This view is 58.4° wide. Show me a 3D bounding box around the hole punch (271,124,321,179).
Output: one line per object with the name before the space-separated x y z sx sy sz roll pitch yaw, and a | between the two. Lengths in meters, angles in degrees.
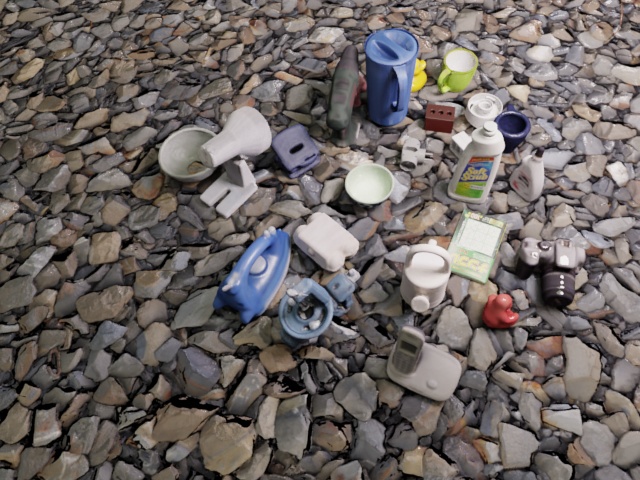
hole punch | -0.062 -0.232 1.486 0.109 0.091 0.101 -34 63 -15

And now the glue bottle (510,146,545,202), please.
glue bottle | 0.503 -0.166 1.362 0.037 0.173 0.078 -34 63 -15

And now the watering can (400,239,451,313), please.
watering can | 0.229 0.074 1.228 0.101 0.194 0.172 -8 59 0

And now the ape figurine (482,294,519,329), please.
ape figurine | 0.389 0.147 1.234 0.076 0.092 0.077 -20 60 -7

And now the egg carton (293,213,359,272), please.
egg carton | 0.012 0.005 1.355 0.150 0.069 0.107 39 69 23

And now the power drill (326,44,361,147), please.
power drill | 0.063 -0.353 1.481 0.075 0.208 0.229 7 60 8

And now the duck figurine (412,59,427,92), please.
duck figurine | 0.253 -0.469 1.607 0.104 0.086 0.077 -25 61 -11

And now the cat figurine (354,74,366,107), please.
cat figurine | 0.088 -0.431 1.577 0.067 0.118 0.128 10 61 10

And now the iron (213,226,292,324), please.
iron | -0.143 0.051 1.296 0.118 0.141 0.258 23 64 16

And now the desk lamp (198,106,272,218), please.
desk lamp | -0.212 -0.195 1.403 0.117 0.214 0.203 32 67 21

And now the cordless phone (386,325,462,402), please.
cordless phone | 0.210 0.238 1.138 0.147 0.185 0.094 20 63 15

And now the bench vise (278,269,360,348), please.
bench vise | -0.012 0.113 1.205 0.121 0.220 0.208 27 65 19

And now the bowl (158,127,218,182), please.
bowl | -0.331 -0.210 1.501 0.167 0.075 0.167 -2 60 3

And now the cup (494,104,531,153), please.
cup | 0.485 -0.281 1.476 0.091 0.095 0.118 2 60 5

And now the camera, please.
camera | 0.512 0.069 1.266 0.143 0.101 0.137 9 61 9
